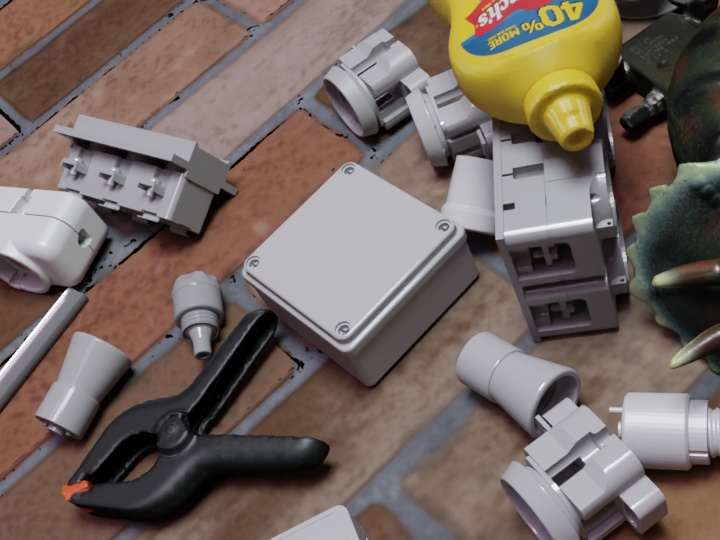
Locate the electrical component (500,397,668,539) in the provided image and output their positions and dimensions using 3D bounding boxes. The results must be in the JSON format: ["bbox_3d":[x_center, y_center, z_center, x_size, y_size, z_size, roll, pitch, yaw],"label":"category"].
[{"bbox_3d":[0.111,0.112,0.560,0.057,0.058,0.078,-35,50,-8],"label":"electrical component"}]

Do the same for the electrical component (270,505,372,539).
[{"bbox_3d":[-0.010,0.176,0.563,0.050,0.055,0.089,-27,49,2],"label":"electrical component"}]

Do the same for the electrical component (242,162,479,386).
[{"bbox_3d":[0.000,0.000,0.691,0.108,0.056,0.109,-45,51,-13],"label":"electrical component"}]

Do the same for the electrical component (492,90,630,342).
[{"bbox_3d":[0.122,-0.065,0.657,0.060,0.105,0.186,-9,52,17],"label":"electrical component"}]

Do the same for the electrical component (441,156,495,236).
[{"bbox_3d":[0.075,-0.048,0.695,0.040,0.040,0.046,12,92,30],"label":"electrical component"}]

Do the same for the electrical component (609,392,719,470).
[{"bbox_3d":[0.172,0.085,0.565,0.078,0.040,0.040,-1,55,22],"label":"electrical component"}]

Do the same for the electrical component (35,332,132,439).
[{"bbox_3d":[-0.188,0.080,0.721,0.044,0.044,0.065,14,66,30],"label":"electrical component"}]

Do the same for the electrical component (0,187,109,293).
[{"bbox_3d":[-0.247,-0.022,0.811,0.095,0.053,0.059,6,58,29],"label":"electrical component"}]

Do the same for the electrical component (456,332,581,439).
[{"bbox_3d":[0.088,0.063,0.618,0.044,0.044,0.065,-47,47,-15],"label":"electrical component"}]

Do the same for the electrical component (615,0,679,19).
[{"bbox_3d":[0.195,-0.225,0.755,0.099,0.099,0.064,5,63,26],"label":"electrical component"}]

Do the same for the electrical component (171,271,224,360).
[{"bbox_3d":[-0.109,0.033,0.727,0.035,0.035,0.061,-19,53,9],"label":"electrical component"}]

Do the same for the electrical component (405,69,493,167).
[{"bbox_3d":[0.067,-0.105,0.742,0.057,0.058,0.078,-22,56,5],"label":"electrical component"}]

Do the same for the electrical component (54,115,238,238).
[{"bbox_3d":[-0.165,-0.070,0.807,0.121,0.079,0.063,16,84,31],"label":"electrical component"}]

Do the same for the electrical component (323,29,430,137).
[{"bbox_3d":[0.010,-0.134,0.788,0.057,0.058,0.078,-35,50,-9],"label":"electrical component"}]
